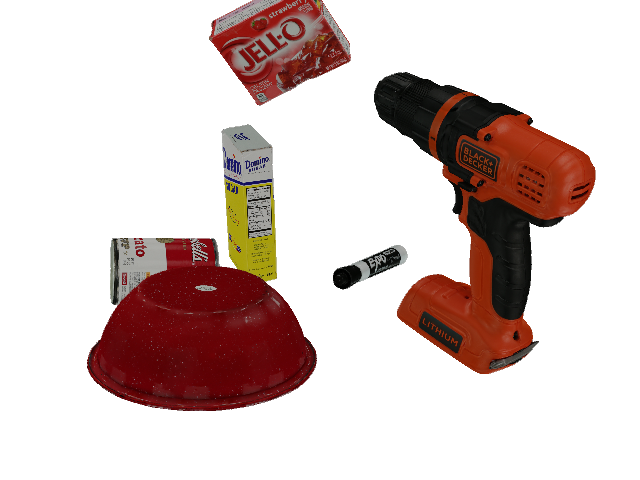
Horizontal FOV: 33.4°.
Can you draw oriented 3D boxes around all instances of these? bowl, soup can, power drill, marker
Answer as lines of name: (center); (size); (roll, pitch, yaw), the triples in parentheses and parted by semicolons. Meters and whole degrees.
bowl: (-0.082, 0.058, 0.746); (0.162, 0.055, 0.162); (2, 19, -1)
soup can: (-0.157, 0.031, 1.064); (0.102, 0.068, 0.069); (1, 0, -15)
power drill: (0.100, -0.013, 0.759); (0.057, 0.188, 0.185); (-22, 40, -32)
marker: (0.044, 0.023, 0.948); (0.020, 0.020, 0.120); (0, 10, 29)

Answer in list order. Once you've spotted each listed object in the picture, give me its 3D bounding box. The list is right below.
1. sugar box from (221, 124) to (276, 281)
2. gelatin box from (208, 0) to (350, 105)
sugar box: (-0.088, -0.044, 1.311); (0.048, 0.176, 0.093); (-12, 26, -17)
gelatin box: (-0.031, -0.156, 0.840); (0.089, 0.030, 0.073); (-23, -52, 19)
